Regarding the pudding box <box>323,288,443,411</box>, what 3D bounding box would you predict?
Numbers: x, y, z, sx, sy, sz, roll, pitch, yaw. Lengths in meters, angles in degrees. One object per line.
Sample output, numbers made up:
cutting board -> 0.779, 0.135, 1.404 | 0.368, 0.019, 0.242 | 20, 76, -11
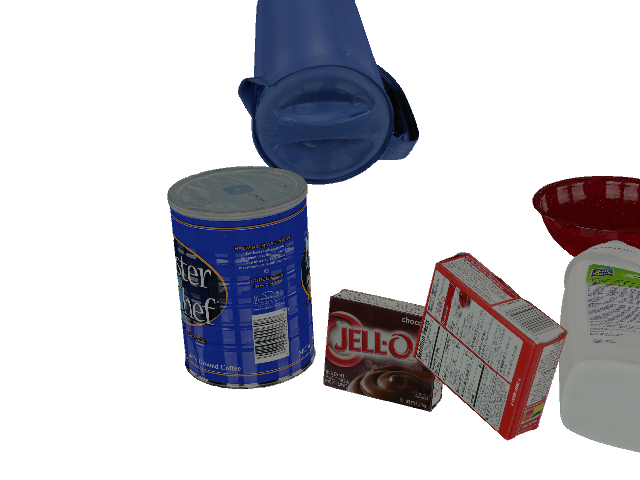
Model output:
pudding box -> 0.061, 0.101, 0.996 | 0.114, 0.090, 0.039 | 10, 18, 21

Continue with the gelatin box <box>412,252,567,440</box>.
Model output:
gelatin box -> 0.098, 0.061, 0.630 | 0.030, 0.073, 0.089 | -16, 40, -32

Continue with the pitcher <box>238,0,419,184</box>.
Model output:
pitcher -> 0.003, -0.174, 1.075 | 0.145, 0.149, 0.243 | -18, 39, 10

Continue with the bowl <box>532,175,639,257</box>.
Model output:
bowl -> 0.302, -0.017, 1.110 | 0.162, 0.055, 0.162 | -3, 23, 1

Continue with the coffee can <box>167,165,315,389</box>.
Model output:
coffee can -> -0.057, 0.026, 0.804 | 0.103, 0.140, 0.103 | -3, 22, 1

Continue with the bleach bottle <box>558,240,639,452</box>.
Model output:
bleach bottle -> 0.233, 0.062, 0.802 | 0.102, 0.068, 0.250 | 11, 25, 10
